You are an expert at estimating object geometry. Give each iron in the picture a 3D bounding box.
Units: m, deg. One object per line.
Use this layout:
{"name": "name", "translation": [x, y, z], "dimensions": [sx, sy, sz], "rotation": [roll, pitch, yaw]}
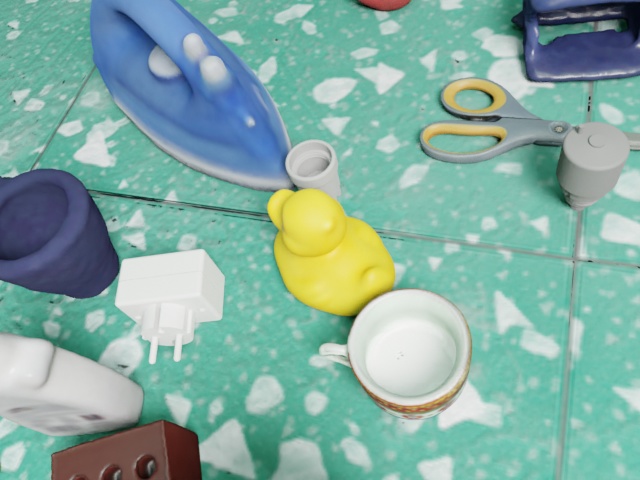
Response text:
{"name": "iron", "translation": [-0.117, -0.153, 0.490], "dimensions": [0.119, 0.142, 0.257], "rotation": [-42, 60, -12]}

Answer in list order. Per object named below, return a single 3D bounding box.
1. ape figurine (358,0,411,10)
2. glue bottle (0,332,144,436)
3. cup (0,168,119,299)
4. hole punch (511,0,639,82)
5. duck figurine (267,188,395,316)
{"name": "ape figurine", "translation": [0.058, -0.275, 0.550], "dimensions": [0.078, 0.092, 0.076], "rotation": [-29, 58, -4]}
{"name": "glue bottle", "translation": [-0.180, 0.082, 0.348], "dimensions": [0.078, 0.173, 0.037], "rotation": [-8, 59, 9]}
{"name": "cup", "translation": [-0.211, 0.000, 0.450], "dimensions": [0.117, 0.095, 0.092], "rotation": [33, 72, 27]}
{"name": "hole punch", "translation": [0.217, -0.194, 0.467], "dimensions": [0.108, 0.091, 0.101], "rotation": [-1, 60, 13]}
{"name": "duck figurine", "translation": [0.004, 0.001, 0.405], "dimensions": [0.104, 0.086, 0.077], "rotation": [35, 73, 28]}
